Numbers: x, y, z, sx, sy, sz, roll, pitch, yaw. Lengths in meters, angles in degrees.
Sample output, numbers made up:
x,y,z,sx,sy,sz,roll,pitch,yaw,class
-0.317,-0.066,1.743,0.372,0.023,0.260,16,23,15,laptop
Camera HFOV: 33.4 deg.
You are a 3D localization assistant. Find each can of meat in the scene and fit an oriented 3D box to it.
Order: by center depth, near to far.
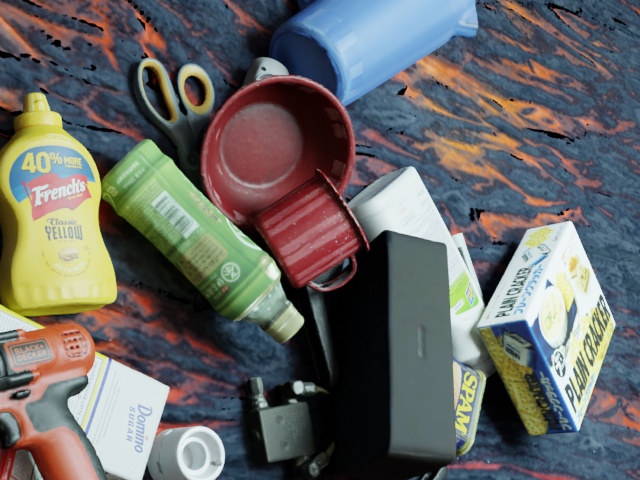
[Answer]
x,y,z,sx,sy,sz,roll,pitch,yaw,class
0.124,0.170,1.149,0.083,0.058,0.102,33,57,-25,can of meat

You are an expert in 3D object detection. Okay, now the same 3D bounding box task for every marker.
x,y,z,sx,sy,sz,roll,pitch,yaw,class
0.178,0.051,1.256,0.020,0.020,0.121,-16,86,-42,marker

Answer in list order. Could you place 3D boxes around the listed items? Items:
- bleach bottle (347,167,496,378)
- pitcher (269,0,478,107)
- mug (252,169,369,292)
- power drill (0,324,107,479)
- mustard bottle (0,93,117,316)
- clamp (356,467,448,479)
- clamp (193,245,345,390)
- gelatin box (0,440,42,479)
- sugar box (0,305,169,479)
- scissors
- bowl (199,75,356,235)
x,y,z,sx,sy,sz,roll,pitch,yaw,class
0.122,0.049,1.184,0.102,0.068,0.251,-39,104,-40,bleach bottle
0.048,-0.243,1.185,0.242,0.149,0.145,-39,117,-37,pitcher
-0.007,0.001,1.020,0.081,0.093,0.117,-33,124,-5,mug
-0.221,0.156,0.777,0.184,0.057,0.188,-10,73,-47,power drill
-0.233,-0.033,0.915,0.096,0.058,0.191,-2,77,-38,mustard bottle
0.066,0.284,1.076,0.120,0.039,0.171,25,59,-17,clamp
-0.019,0.038,1.080,0.164,0.036,0.209,39,52,-13,clamp
-0.230,0.201,0.833,0.089,0.030,0.073,53,30,-42,gelatin box
-0.217,0.131,0.885,0.176,0.048,0.093,34,55,-31,sugar box
-0.118,-0.092,1.058,0.096,0.016,0.202,-31,97,-41,scissors
-0.048,-0.088,1.052,0.161,0.055,0.162,-8,112,-21,bowl
